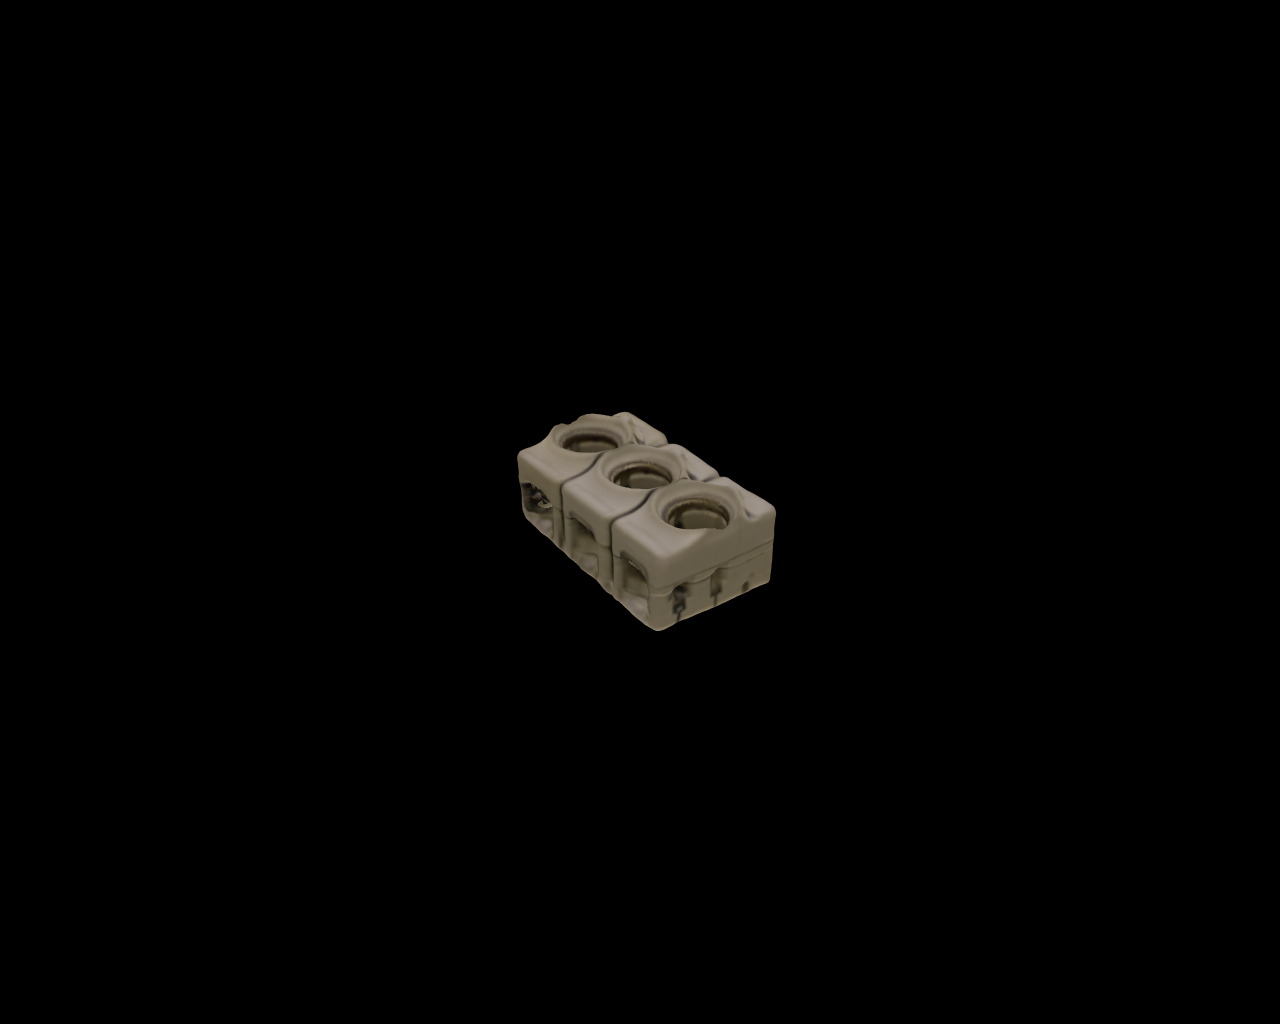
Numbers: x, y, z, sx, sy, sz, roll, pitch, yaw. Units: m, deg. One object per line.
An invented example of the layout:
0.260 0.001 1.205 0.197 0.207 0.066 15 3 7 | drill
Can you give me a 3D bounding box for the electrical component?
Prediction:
0.001 -0.003 0.650 0.090 0.061 0.150 -22 40 -30 | electrical component
